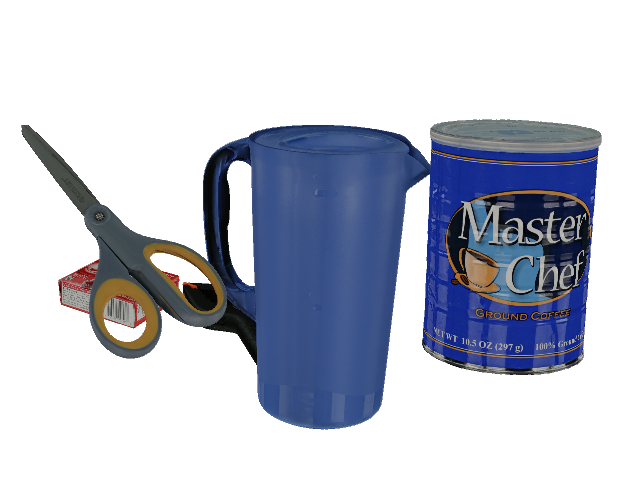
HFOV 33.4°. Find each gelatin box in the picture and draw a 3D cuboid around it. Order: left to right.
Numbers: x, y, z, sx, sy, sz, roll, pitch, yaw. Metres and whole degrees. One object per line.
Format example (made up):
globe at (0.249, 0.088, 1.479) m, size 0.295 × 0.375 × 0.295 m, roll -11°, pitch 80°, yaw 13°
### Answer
gelatin box at (-0.191, 0.046, 1.012) m, size 0.089 × 0.030 × 0.073 m, roll 15°, pitch 25°, yaw 23°

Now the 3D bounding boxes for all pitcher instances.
pitcher at (-0.007, 0.026, 0.892) m, size 0.144 × 0.243 × 0.149 m, roll -8°, pitch 18°, yaw -33°

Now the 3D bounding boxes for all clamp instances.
clamp at (-0.088, 0.091, 1.254) m, size 0.210 × 0.036 × 0.164 m, roll 13°, pitch 23°, yaw 27°

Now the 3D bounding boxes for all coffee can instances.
coffee can at (0.117, 0.000, 0.664) m, size 0.103 × 0.140 × 0.103 m, roll 1°, pitch 13°, yaw 0°

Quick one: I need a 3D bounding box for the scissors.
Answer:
scissors at (-0.153, 0.004, 0.705) m, size 0.202 × 0.096 × 0.016 m, roll 33°, pitch -29°, yaw 14°
